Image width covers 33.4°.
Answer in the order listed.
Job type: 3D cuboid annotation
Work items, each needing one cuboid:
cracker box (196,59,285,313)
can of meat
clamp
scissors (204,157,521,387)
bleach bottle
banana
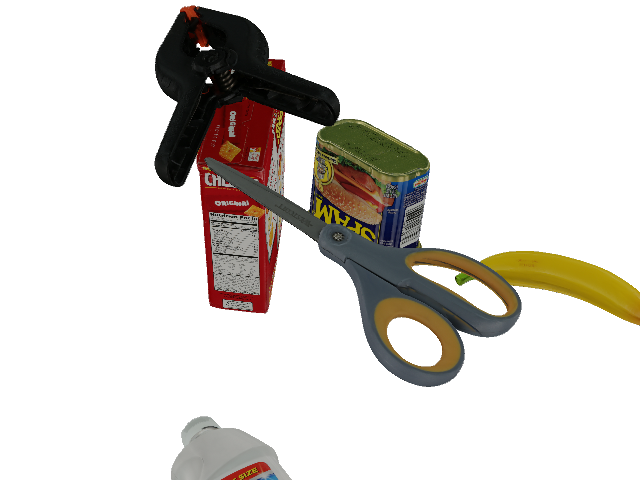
[{"bbox_3d":[-0.078,-0.055,1.098,0.072,0.164,0.214,5,-42,3],"label":"cracker box"},{"bbox_3d":[0.038,-0.040,0.861,0.057,0.084,0.102,-25,44,-38],"label":"can of meat"},{"bbox_3d":[-0.056,-0.108,0.708,0.120,0.171,0.039,-12,-44,-2],"label":"clamp"},{"bbox_3d":[0.009,0.017,0.585,0.202,0.096,0.016,20,-40,10],"label":"scissors"},{"bbox_3d":[-0.050,0.208,0.722,0.102,0.068,0.251,-16,34,-19],"label":"bleach bottle"},{"bbox_3d":[0.237,0.044,1.056,0.198,0.037,0.069,10,46,26],"label":"banana"}]
